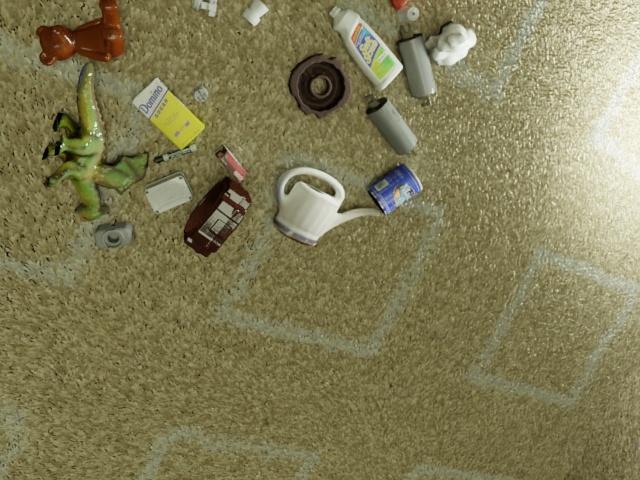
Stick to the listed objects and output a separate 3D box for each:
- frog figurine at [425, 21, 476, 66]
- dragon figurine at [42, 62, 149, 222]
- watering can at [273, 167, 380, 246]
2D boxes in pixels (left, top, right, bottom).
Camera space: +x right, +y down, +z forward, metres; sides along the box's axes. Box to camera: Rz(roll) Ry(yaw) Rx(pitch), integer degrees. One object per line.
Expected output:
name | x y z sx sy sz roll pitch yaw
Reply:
frog figurine | 0.379 -0.551 1.450 0.138 0.162 0.120 -20 117 -8
dragon figurine | -0.569 -0.228 1.345 0.241 0.124 0.407 19 104 -40
watering can | 0.005 -0.078 1.547 0.345 0.105 0.223 27 102 -25
